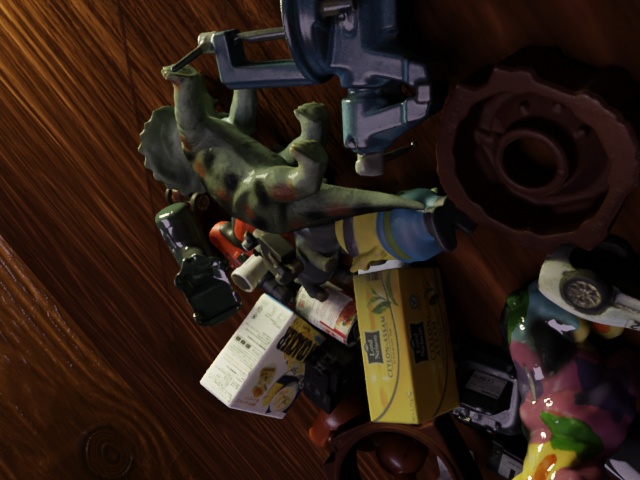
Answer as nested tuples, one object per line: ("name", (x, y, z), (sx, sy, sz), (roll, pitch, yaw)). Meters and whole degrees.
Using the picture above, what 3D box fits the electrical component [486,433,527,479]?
("electrical component", (0.275, 0.310, 0.748), (0.075, 0.048, 0.119), (27, 139, 29))

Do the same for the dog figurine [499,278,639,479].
("dog figurine", (0.220, 0.162, 0.508), (0.191, 0.219, 0.108), (51, 143, -5))

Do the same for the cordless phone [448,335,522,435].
("cordless phone", (0.214, 0.218, 0.714), (0.147, 0.089, 0.184), (13, 144, 41))

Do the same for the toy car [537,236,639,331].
("toy car", (0.290, 0.055, 0.450), (0.202, 0.073, 0.056), (25, 137, 31))

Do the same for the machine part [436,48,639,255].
("machine part", (0.184, -0.073, 0.458), (0.180, 0.056, 0.179), (31, 143, 26))

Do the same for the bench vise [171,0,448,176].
("bench vise", (-0.006, -0.169, 0.500), (0.241, 0.129, 0.223), (4, 121, 24))

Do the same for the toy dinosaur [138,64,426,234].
("toy dinosaur", (-0.077, -0.082, 0.632), (0.405, 0.131, 0.192), (41, 139, 24))

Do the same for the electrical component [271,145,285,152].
("electrical component", (-0.045, -0.097, 0.721), (0.063, 0.021, 0.094), (37, 145, 17))

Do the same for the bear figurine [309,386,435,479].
("bear figurine", (0.093, 0.335, 0.920), (0.196, 0.120, 0.131), (33, 148, 13))

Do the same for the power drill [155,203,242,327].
("power drill", (-0.185, 0.058, 0.872), (0.207, 0.086, 0.231), (-126, 12, -65))

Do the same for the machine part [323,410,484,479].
("machine part", (0.121, 0.348, 0.789), (0.201, 0.087, 0.201), (-30, 82, 20))

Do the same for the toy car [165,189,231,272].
("toy car", (-0.221, -0.015, 0.976), (0.089, 0.053, 0.201), (16, 134, 34))

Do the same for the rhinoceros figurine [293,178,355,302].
("rhinoceros figurine", (-0.001, -0.002, 0.730), (0.112, 0.073, 0.190), (42, 149, 31))

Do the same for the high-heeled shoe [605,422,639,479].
("high-heeled shoe", (0.407, 0.286, 0.548), (0.249, 0.086, 0.145), (46, 150, 11))

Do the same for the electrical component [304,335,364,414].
("electrical component", (0.030, 0.206, 0.857), (0.058, 0.115, 0.134), (33, 143, 29))

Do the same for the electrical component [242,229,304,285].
("electrical component", (-0.065, 0.022, 0.730), (0.102, 0.045, 0.078), (44, 151, 27))

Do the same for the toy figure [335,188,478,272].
("toy figure", (0.087, -0.017, 0.600), (0.180, 0.082, 0.089), (-15, 85, 61))

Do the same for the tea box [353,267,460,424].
("tea box", (0.102, 0.118, 0.629), (0.068, 0.098, 0.169), (-13, 82, 41))
